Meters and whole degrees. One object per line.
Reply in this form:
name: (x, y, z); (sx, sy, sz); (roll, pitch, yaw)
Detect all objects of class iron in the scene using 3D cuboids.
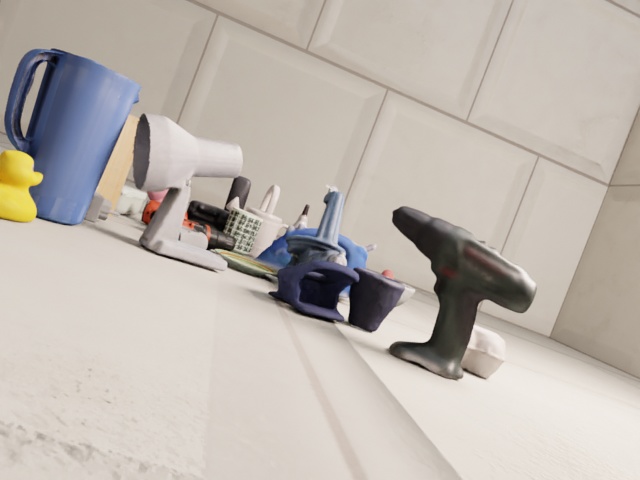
iron: (-0.009, 0.035, 1.241); (0.258, 0.141, 0.119); (21, 1, 8)

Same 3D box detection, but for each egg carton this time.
egg carton: (0.255, 0.181, 0.972); (0.107, 0.069, 0.150); (21, 1, 11)

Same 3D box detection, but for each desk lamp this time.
desk lamp: (-0.226, -0.080, 0.944); (0.204, 0.213, 0.117); (20, 1, -32)

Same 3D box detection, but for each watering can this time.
watering can: (-0.156, -0.055, 1.480); (0.173, 0.194, 0.100); (20, 1, -37)

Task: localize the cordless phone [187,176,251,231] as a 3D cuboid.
cordless phone: (-0.267, -0.093, 1.521); (0.147, 0.185, 0.094); (21, 1, -1)

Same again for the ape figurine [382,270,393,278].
ape figurine: (0.174, 0.125, 1.549); (0.078, 0.092, 0.076); (21, 1, -4)

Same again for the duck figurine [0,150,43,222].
duck figurine: (-0.402, -0.074, 0.731); (0.077, 0.086, 0.105); (21, 1, 23)

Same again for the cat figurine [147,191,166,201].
cat figurine: (-0.407, -0.111, 1.500); (0.127, 0.118, 0.067); (21, 1, 19)

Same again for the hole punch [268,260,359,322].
hole punch: (-0.010, 0.069, 0.905); (0.109, 0.091, 0.100); (20, 2, -41)

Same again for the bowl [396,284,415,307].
bowl: (0.148, 0.127, 1.429); (0.167, 0.075, 0.167); (21, 1, 0)

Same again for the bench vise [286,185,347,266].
bench vise: (0.019, 0.007, 1.094); (0.122, 0.220, 0.206); (20, 2, -39)

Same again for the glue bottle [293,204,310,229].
glue bottle: (-0.058, -0.003, 1.356); (0.037, 0.173, 0.078); (21, 1, 22)

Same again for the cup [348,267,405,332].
cup: (0.085, 0.102, 0.961); (0.091, 0.095, 0.118); (21, 1, 7)

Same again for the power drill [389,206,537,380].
power drill: (0.179, 0.081, 0.826); (0.229, 0.208, 0.076); (21, 1, 13)
